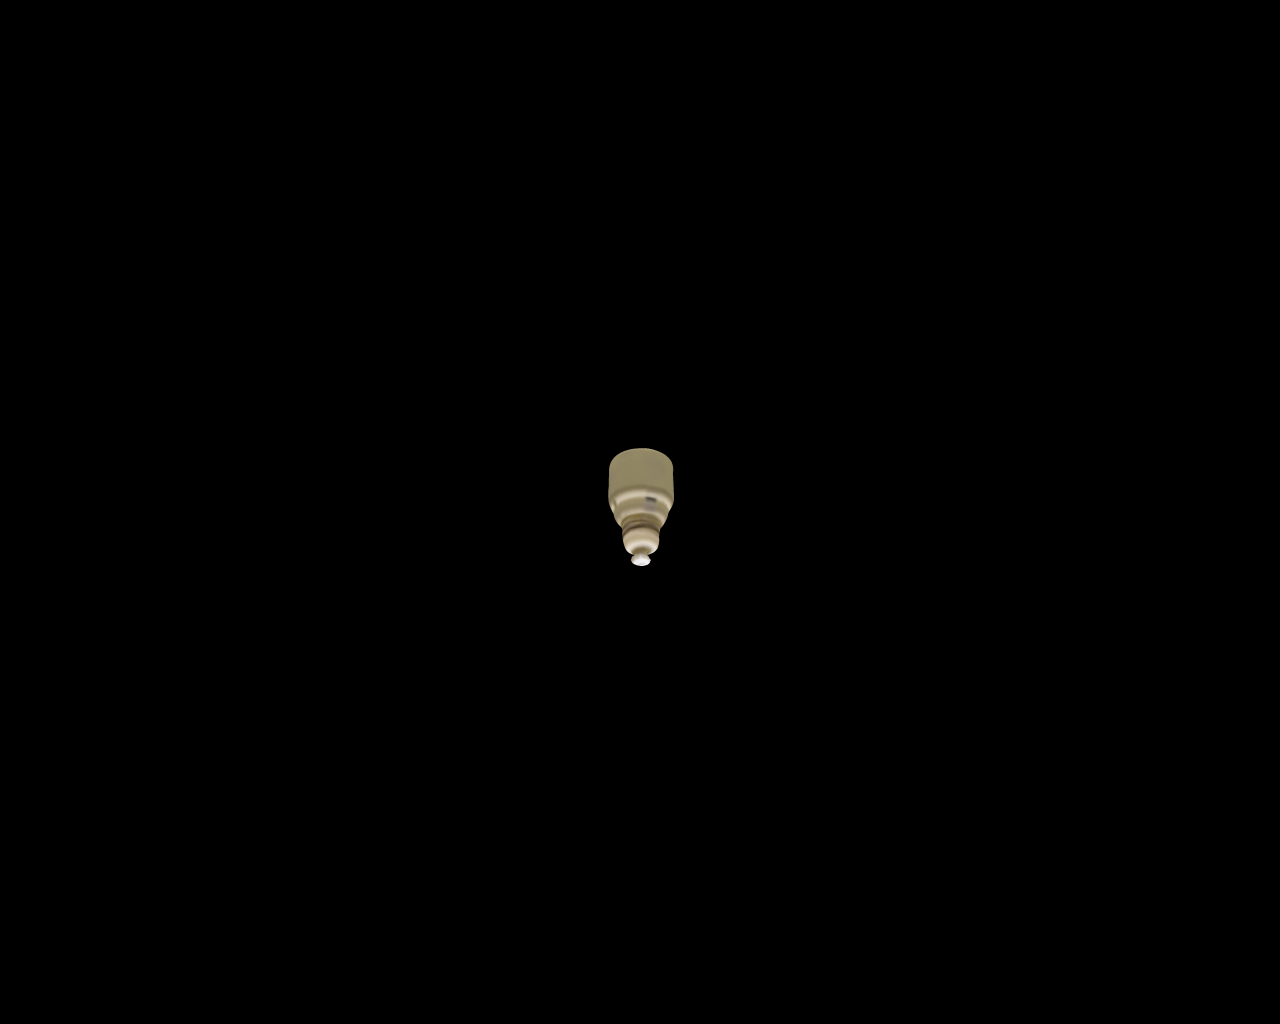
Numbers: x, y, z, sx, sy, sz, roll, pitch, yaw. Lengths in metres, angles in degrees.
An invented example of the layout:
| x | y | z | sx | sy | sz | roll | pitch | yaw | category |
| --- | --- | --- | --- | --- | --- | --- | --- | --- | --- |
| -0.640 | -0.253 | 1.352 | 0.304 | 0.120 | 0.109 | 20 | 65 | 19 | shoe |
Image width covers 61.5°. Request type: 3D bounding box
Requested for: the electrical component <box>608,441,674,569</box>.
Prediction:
| x | y | z | sx | sy | sz | roll | pitch | yaw | category |
| --- | --- | --- | --- | --- | --- | --- | --- | --- | --- |
| 0.001 | -0.003 | 0.650 | 0.040 | 0.078 | 0.040 | 0 | -31 | 0 | electrical component |
